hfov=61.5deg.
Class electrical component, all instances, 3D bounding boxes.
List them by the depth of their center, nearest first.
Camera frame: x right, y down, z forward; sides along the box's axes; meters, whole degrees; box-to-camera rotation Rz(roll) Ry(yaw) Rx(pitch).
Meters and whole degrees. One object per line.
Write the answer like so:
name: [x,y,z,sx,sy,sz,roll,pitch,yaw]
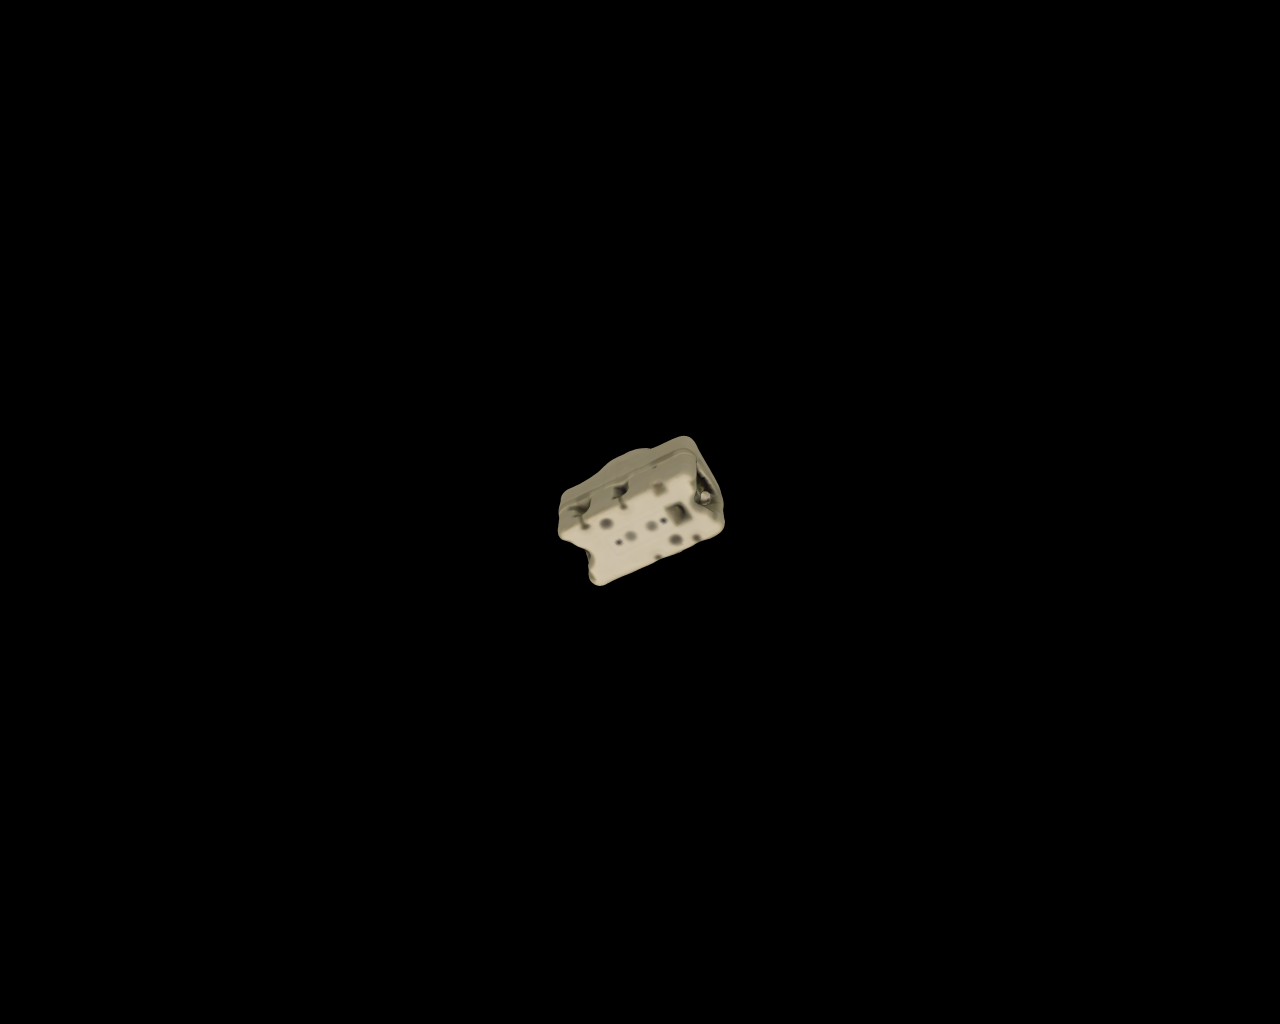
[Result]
electrical component: [0.001,-0.003,0.650,0.089,0.050,0.056,-25,27,14]
